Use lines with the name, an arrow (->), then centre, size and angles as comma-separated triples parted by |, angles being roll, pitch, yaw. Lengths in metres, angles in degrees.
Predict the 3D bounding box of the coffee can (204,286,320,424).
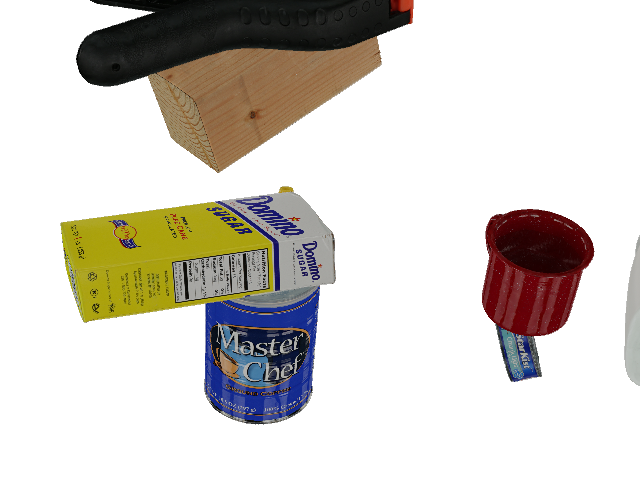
coffee can -> -0.054, 0.079, 0.962 | 0.103, 0.140, 0.103 | 3, 34, -2

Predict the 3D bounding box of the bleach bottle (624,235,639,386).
bleach bottle -> 0.273, 0.033, 0.761 | 0.103, 0.068, 0.250 | 9, 21, 17

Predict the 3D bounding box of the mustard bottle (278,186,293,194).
mustard bottle -> -0.051, 0.018, 1.449 | 0.096, 0.192, 0.058 | -4, 25, -18

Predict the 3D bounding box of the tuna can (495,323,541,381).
tuna can -> 0.212, 0.108, 1.151 | 0.034, 0.086, 0.086 | -14, -3, 12

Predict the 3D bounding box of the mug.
mug -> 0.185, 0.025, 0.967 | 0.093, 0.081, 0.117 | -17, 44, -23

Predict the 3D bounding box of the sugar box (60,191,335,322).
sugar box -> -0.086, 0.008, 0.745 | 0.176, 0.048, 0.093 | -11, 25, -15

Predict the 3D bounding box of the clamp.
clamp -> -0.038, -0.108, 0.507 | 0.171, 0.039, 0.120 | -3, 40, 0

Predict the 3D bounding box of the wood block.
wood block -> -0.051, -0.169, 1.032 | 0.205, 0.091, 0.090 | -36, 47, -20
